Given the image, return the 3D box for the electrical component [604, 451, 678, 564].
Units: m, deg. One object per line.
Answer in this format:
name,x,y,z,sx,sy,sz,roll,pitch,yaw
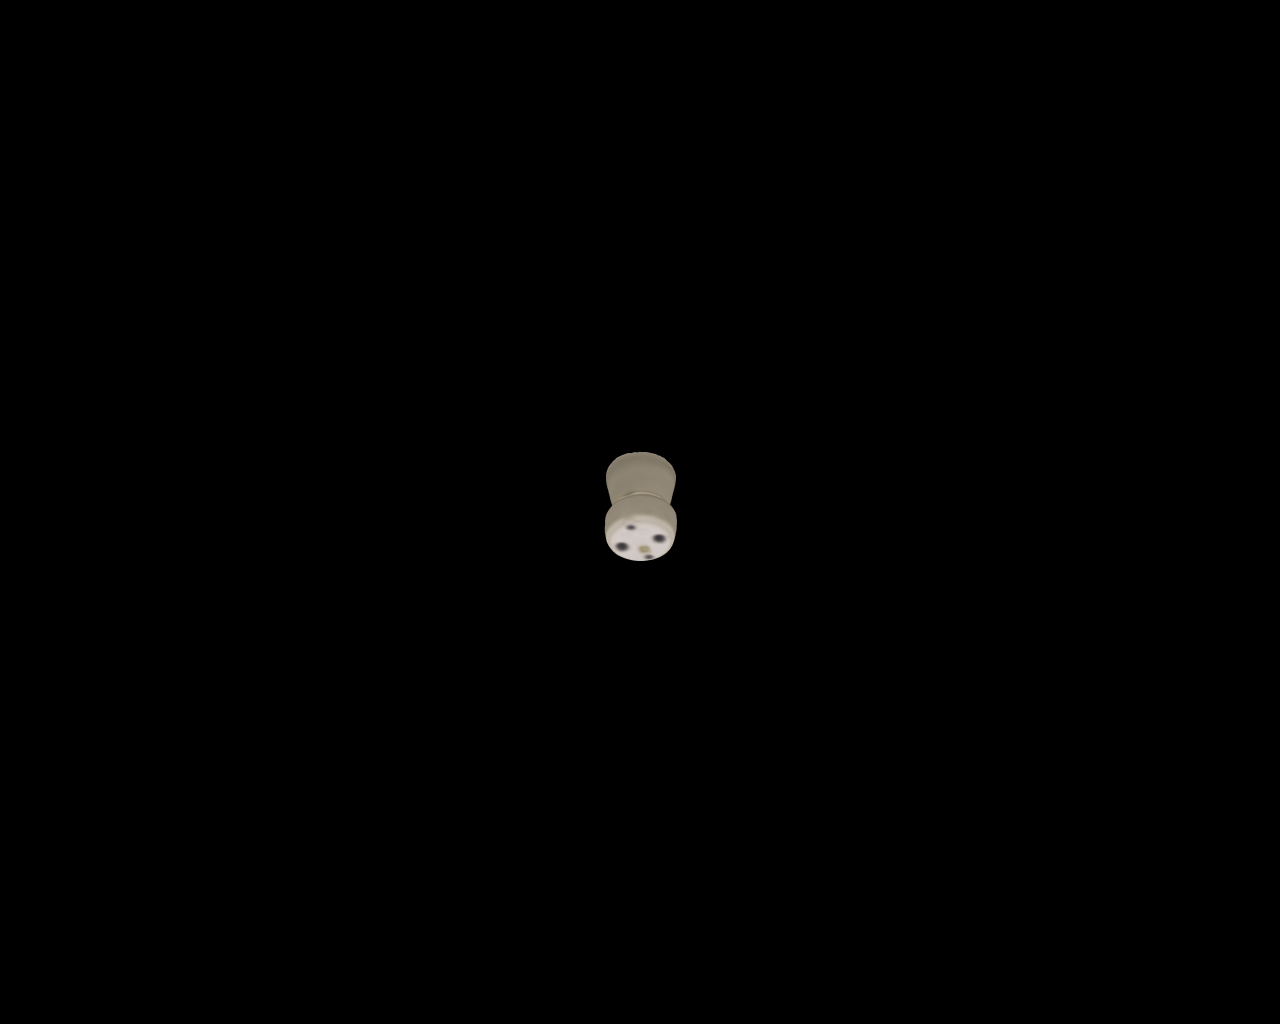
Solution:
electrical component,0.001,-0.003,0.650,0.045,0.055,0.044,0,-42,0
